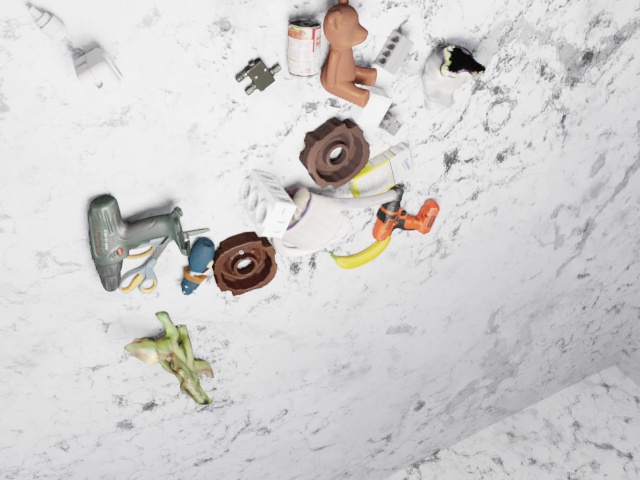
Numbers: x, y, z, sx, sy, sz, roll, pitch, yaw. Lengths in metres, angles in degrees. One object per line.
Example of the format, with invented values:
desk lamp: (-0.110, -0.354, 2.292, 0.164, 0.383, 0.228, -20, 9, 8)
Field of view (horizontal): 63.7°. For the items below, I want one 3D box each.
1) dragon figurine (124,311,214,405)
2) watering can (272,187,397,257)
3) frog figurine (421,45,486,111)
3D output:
dragon figurine: (-0.347, 0.332, 1.311, 0.122, 0.247, 0.403, -41, 133, -2)
watering can: (0.004, -0.065, 1.286, 0.344, 0.106, 0.222, -34, 140, 23)
frog figurine: (0.307, -0.395, 1.264, 0.138, 0.123, 0.157, -28, 171, -21)
